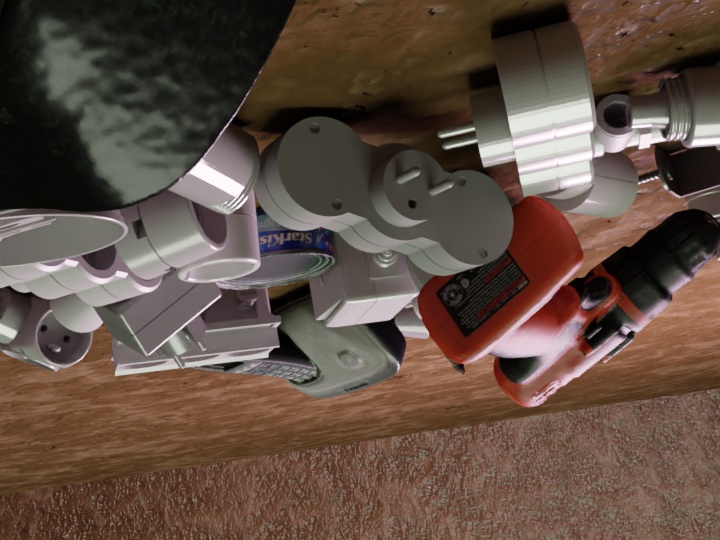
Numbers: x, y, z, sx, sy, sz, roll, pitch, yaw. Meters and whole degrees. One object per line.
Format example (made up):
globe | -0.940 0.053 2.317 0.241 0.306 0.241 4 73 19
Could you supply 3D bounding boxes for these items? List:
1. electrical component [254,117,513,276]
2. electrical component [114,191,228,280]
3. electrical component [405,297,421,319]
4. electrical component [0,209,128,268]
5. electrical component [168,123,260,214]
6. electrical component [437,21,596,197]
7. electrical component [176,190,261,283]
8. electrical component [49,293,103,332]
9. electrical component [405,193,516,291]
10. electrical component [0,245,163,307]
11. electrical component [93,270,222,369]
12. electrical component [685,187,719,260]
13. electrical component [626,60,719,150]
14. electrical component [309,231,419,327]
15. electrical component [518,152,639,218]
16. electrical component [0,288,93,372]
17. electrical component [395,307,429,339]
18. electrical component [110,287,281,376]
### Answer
electrical component | 0.021 -0.040 0.556 0.138 0.052 0.074 17 164 -22
electrical component | -0.104 -0.028 0.592 0.047 0.055 0.055 -18 165 15
electrical component | 0.070 0.022 0.952 0.079 0.044 0.077 -16 166 26
electrical component | -0.164 -0.030 0.489 0.099 0.064 0.099 -22 179 0
electrical component | -0.075 -0.054 0.522 0.043 0.043 0.081 -14 166 17
electrical component | 0.076 -0.073 0.538 0.074 0.052 0.138 -12 167 9
electrical component | -0.087 -0.021 0.643 0.055 0.047 0.055 -10 167 -2
electrical component | -0.177 0.012 0.732 0.044 0.044 0.065 3 157 -43
electrical component | 0.069 -0.018 0.710 0.051 0.080 0.080 -7 168 -35
electrical component | -0.181 -0.009 0.613 0.074 0.052 0.138 -16 166 22
electrical component | -0.125 0.030 0.702 0.066 0.076 0.047 -41 -145 -24
electrical component | 0.268 -0.038 0.810 0.035 0.061 0.035 -10 167 -2
electrical component | 0.175 -0.087 0.577 0.062 0.048 0.048 -4 167 4
electrical component | 0.000 0.000 0.768 0.061 0.061 0.096 -7 166 -14
electrical component | 0.133 -0.057 0.668 0.081 0.043 0.043 4 161 -45
electrical component | -0.243 0.038 0.768 0.079 0.044 0.077 31 161 -36
electrical component | 0.032 0.046 1.037 0.065 0.044 0.044 -3 166 -8
electrical component | -0.131 0.040 0.835 0.121 0.063 0.079 -6 166 -19
